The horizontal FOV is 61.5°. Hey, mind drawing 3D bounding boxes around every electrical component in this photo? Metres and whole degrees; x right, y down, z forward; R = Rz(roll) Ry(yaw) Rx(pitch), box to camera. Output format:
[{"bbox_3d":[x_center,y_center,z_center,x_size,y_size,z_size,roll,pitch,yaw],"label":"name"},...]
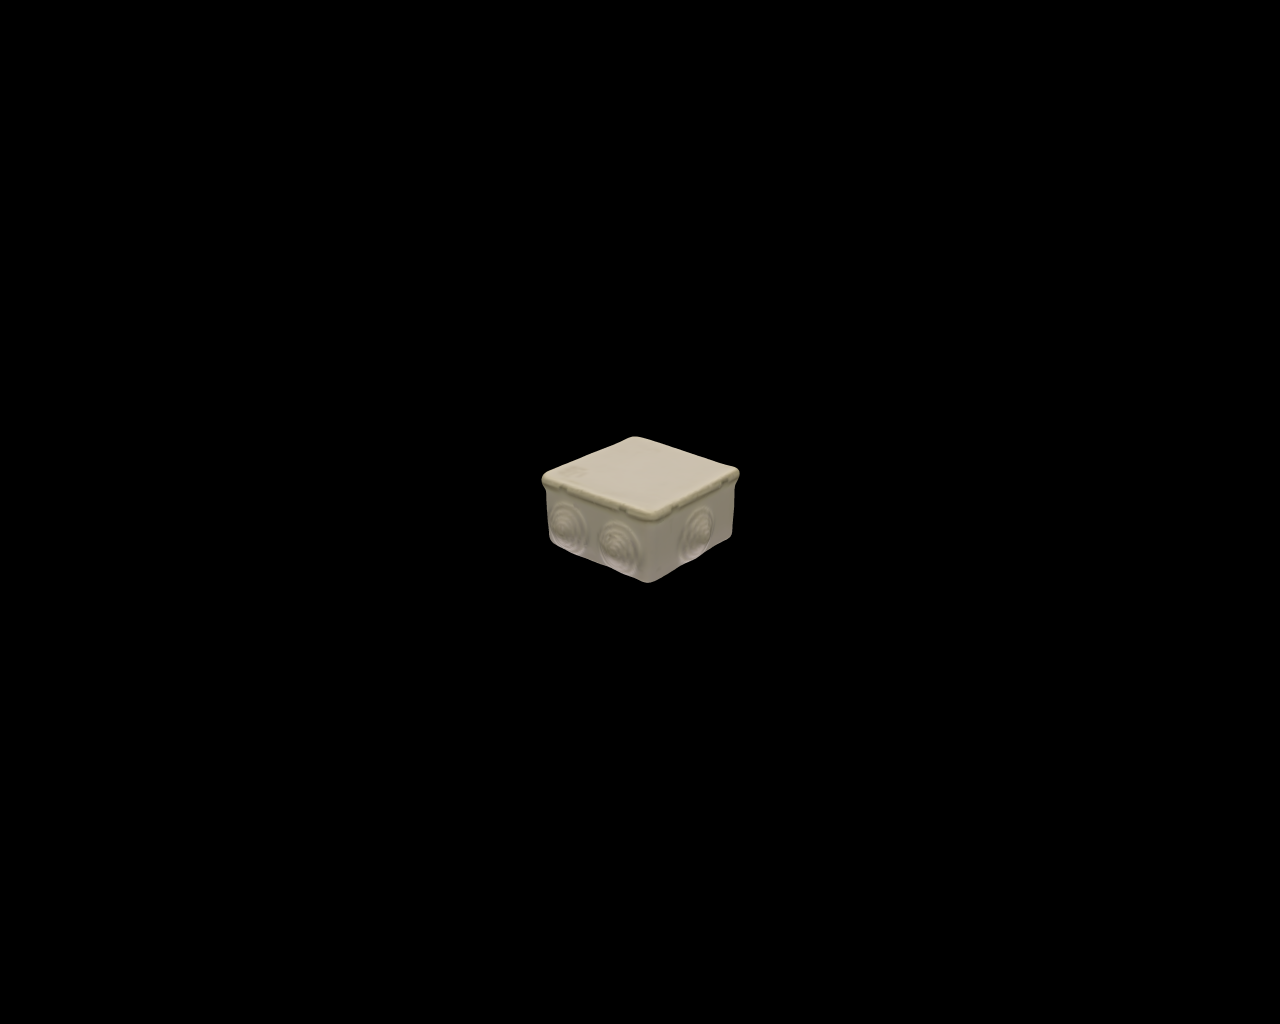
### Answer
[{"bbox_3d":[0.001,-0.003,0.650,0.100,0.048,0.100,20,32,36],"label":"electrical component"}]
